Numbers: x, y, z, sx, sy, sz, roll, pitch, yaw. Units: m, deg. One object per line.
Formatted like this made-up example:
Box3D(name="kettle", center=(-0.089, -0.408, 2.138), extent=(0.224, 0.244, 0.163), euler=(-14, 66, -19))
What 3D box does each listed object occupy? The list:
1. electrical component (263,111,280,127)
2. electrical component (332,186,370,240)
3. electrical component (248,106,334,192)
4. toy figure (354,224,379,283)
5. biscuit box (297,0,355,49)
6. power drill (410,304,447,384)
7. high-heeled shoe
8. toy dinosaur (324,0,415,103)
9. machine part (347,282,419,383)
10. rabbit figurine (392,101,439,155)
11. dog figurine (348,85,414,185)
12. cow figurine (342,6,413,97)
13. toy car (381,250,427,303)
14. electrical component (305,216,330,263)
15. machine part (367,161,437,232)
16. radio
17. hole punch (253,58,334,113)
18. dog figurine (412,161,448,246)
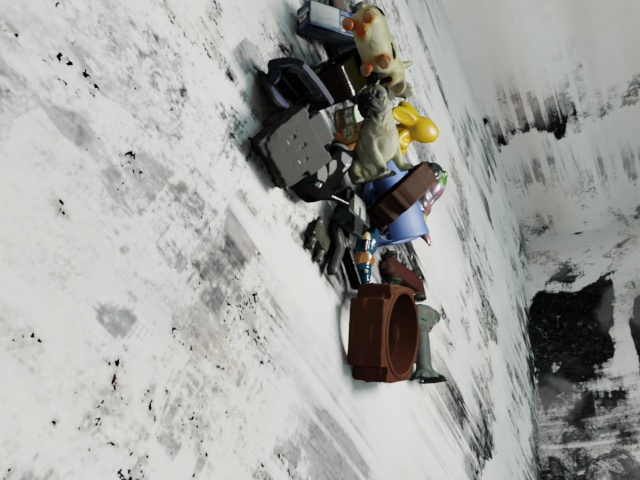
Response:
Box3D(name="electrical component", center=(-0.064, -0.199, 1.011), extent=(0.102, 0.045, 0.078), euler=(51, 38, -39))
Box3D(name="electrical component", center=(0.067, -0.045, 1.113), extent=(0.074, 0.048, 0.119), euler=(36, 42, -34))
Box3D(name="electrical component", center=(-0.044, -0.168, 0.949), extent=(0.134, 0.058, 0.114), euler=(-40, 123, -13))
Box3D(name="toy figure", center=(0.100, 0.033, 1.199), extent=(0.064, 0.058, 0.154), euler=(44, 46, -37))
Box3D(name="biscuit box", center=(0.047, -0.483, 1.227), extent=(0.202, 0.063, 0.059), euler=(4, 84, -32))
Box3D(name="power drill", center=(0.280, 0.267, 1.403), extent=(0.231, 0.086, 0.207), euler=(28, 57, -53))
Box3D(name="high-heeled shoe", center=(-0.008, -0.154, 1.101), extent=(0.145, 0.086, 0.249), euler=(23, 34, -22))
Box3D(name="toy dinosaur", center=(0.085, -0.486, 1.354), extent=(0.404, 0.131, 0.192), euler=(41, 43, -39))
Box3D(name="machine part", center=(0.139, 0.194, 1.131), extent=(0.201, 0.087, 0.201), euler=(19, 72, -60))
Box3D(name="rabbit figurine", center=(0.241, -0.300, 1.489), extent=(0.122, 0.173, 0.162), euler=(-45, 122, -54))
Box3D(name="dog figurine", center=(0.106, -0.225, 1.176), extent=(0.121, 0.172, 0.190), euler=(-14, 89, -46))
Box3D(name="cow figurine", center=(0.128, -0.396, 1.138), extent=(0.194, 0.086, 0.127), euler=(62, 37, -22))
Box3D(name="toy car", center=(0.217, 0.099, 1.389), extent=(0.202, 0.053, 0.089), euler=(33, 39, -47))
Box3D(name="electrical component", center=(-0.002, -0.003, 1.061), extent=(0.063, 0.021, 0.094), euler=(58, 32, -31))
Box3D(name="machine part", center=(0.178, -0.095, 1.182), extent=(0.056, 0.179, 0.179), euler=(46, 32, -2))
Box3D(name="radio", center=(0.038, -0.355, 1.177), extent=(0.073, 0.131, 0.230), euler=(64, 30, -20))
Box3D(name="hole punch", center=(-0.047, -0.281, 1.000), extent=(0.142, 0.092, 0.116), euler=(40, 14, -43))
Box3D(name="dog figurine", center=(0.283, -0.093, 1.477), extent=(0.108, 0.192, 0.219), euler=(52, 20, -49))
